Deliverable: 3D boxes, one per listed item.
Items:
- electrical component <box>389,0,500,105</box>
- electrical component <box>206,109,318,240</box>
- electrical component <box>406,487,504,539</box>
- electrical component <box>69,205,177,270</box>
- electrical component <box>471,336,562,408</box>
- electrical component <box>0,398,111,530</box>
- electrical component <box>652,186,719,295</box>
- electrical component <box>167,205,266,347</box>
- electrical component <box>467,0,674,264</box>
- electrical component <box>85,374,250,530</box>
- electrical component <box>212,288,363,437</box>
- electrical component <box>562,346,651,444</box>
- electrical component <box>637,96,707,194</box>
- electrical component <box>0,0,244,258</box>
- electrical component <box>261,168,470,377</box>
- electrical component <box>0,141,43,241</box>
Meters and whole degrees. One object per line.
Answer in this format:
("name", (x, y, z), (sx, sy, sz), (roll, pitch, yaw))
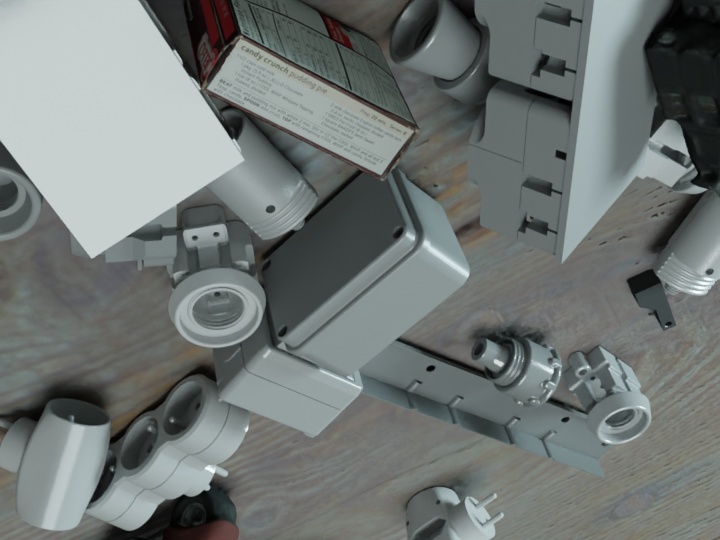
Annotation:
("electrical component", (0.050, -0.120, 0.583), (0.055, 0.045, 0.045), (25, 121, -31))
("electrical component", (-0.059, -0.050, 0.617), (0.043, 0.043, 0.081), (-33, 130, 14))
("electrical component", (0.080, 0.207, 0.856), (0.079, 0.077, 0.043), (-39, 128, 19))
("electrical component", (-0.134, -0.036, 0.601), (0.057, 0.058, 0.078), (-5, 132, -15))
("electrical component", (0.108, 0.067, 0.764), (0.062, 0.048, 0.048), (26, 120, -24))
("electrical component", (-0.215, 0.123, 0.722), (0.079, 0.043, 0.077), (21, 100, 10))
("electrical component", (0.232, -0.015, 0.723), (0.043, 0.043, 0.081), (13, 126, -24))
("electrical component", (-0.088, 0.009, 0.652), (0.058, 0.057, 0.078), (-10, 132, -6))
("electrical component", (0.111, -0.113, 0.557), (0.105, 0.060, 0.186), (-44, 146, -37))
("electrical component", (-0.127, 0.136, 0.756), (0.138, 0.052, 0.074), (-39, 129, 19))
("electrical component", (-0.041, 0.060, 0.706), (0.096, 0.061, 0.061), (27, 119, -32))
("electrical component", (0.186, 0.095, 0.800), (0.066, 0.055, 0.048), (32, 117, -34))
("electrical component", (0.192, -0.076, 0.659), (0.055, 0.048, 0.066), (23, 121, -22))
("electrical component", (-0.135, -0.096, 0.513), (0.089, 0.061, 0.150), (-33, 113, 0))
("electrical component", (0.000, 0.000, 0.653), (0.113, 0.078, 0.057), (-40, 131, 20))
("electrical component", (-0.197, -0.049, 0.580), (0.055, 0.047, 0.055), (-7, 132, -8))
